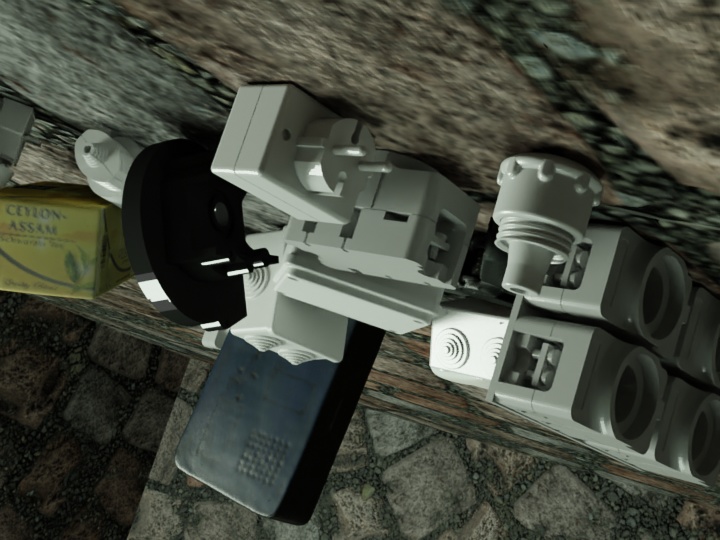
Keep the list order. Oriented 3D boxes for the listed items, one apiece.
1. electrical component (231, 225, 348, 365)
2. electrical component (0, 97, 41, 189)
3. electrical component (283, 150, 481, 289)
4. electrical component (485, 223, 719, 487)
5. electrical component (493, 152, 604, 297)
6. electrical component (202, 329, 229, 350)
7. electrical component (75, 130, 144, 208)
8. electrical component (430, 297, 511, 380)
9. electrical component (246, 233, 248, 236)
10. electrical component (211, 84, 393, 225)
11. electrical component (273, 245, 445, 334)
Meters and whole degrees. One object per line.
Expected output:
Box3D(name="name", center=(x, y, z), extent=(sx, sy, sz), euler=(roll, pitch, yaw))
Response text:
Box3D(name="electrical component", center=(-0.053, 0.021, 0.855), extent=(0.048, 0.099, 0.100), euler=(-6, 157, 36))
Box3D(name="electrical component", center=(-0.252, -0.088, 0.728), extent=(0.066, 0.055, 0.048), euler=(20, 170, -12))
Box3D(name="electrical component", center=(0.013, -0.029, 0.578), extent=(0.089, 0.055, 0.050), euler=(10, 167, 38))
Box3D(name="electrical component", center=(0.161, 0.053, 0.619), extent=(0.060, 0.105, 0.186), euler=(9, 167, 43))
Box3D(name="electrical component", center=(0.081, -0.019, 0.489), extent=(0.048, 0.062, 0.048), euler=(16, 170, 3))
Box3D(name="electrical component", center=(-0.123, 0.045, 1.128), extent=(0.050, 0.089, 0.056), euler=(22, 169, -22))
Box3D(name="electrical component", center=(-0.159, -0.066, 0.721), extent=(0.043, 0.043, 0.081), euler=(13, 169, 25))
Box3D(name="electrical component", center=(0.108, 0.050, 0.780), extent=(0.100, 0.048, 0.100), euler=(9, -170, 41))
Box3D(name="electrical component", center=(-0.115, -0.003, 0.936), extent=(0.108, 0.060, 0.108), euler=(17, 170, 3))
Box3D(name="electrical component", center=(-0.019, -0.055, 0.519), extent=(0.077, 0.047, 0.066), euler=(8, 166, 44))
Box3D(name="electrical component", center=(0.000, 0.000, 0.760), extent=(0.109, 0.056, 0.109), euler=(19, 170, -6))
